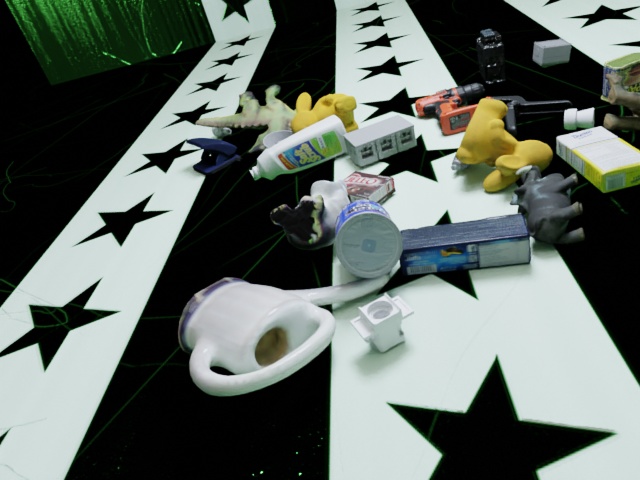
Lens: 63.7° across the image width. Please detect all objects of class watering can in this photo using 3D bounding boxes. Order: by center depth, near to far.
[{"bbox_3d":[-0.063,0.114,0.780,0.225,0.102,0.352,12,29,38],"label":"watering can"}]

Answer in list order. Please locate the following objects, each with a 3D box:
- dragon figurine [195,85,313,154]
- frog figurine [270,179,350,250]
[{"bbox_3d":[-0.171,-0.332,1.496,0.410,0.119,0.249,-15,40,4],"label":"dragon figurine"},{"bbox_3d":[0.003,-0.050,0.990,0.135,0.123,0.161,-41,-8,31],"label":"frog figurine"}]
